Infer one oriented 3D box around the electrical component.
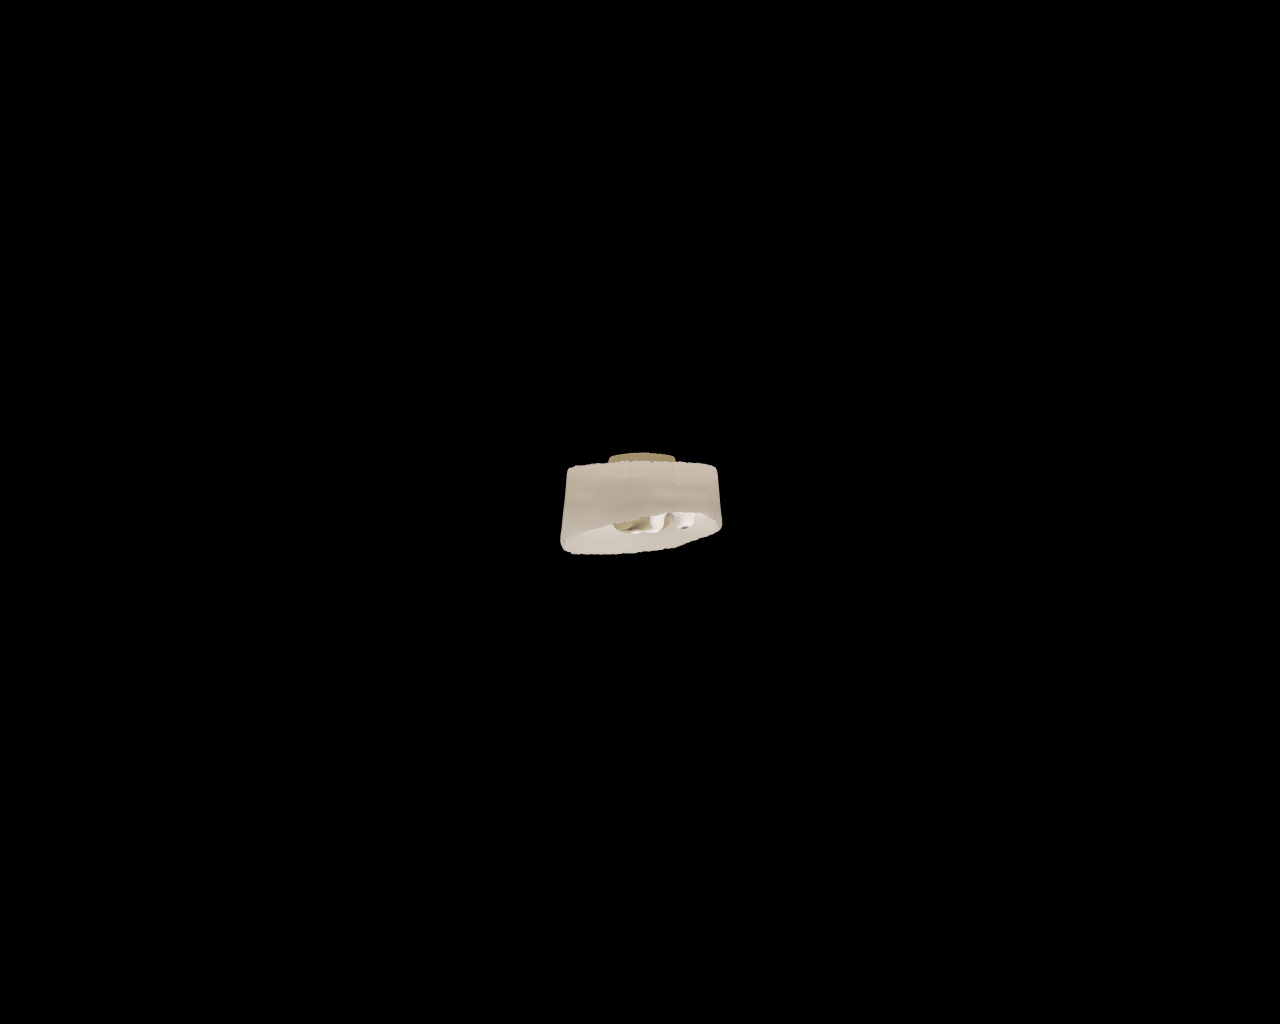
[{"bbox_3d":[0.001,-0.003,0.650,0.099,0.064,0.099,0,-2,0],"label":"electrical component"}]
